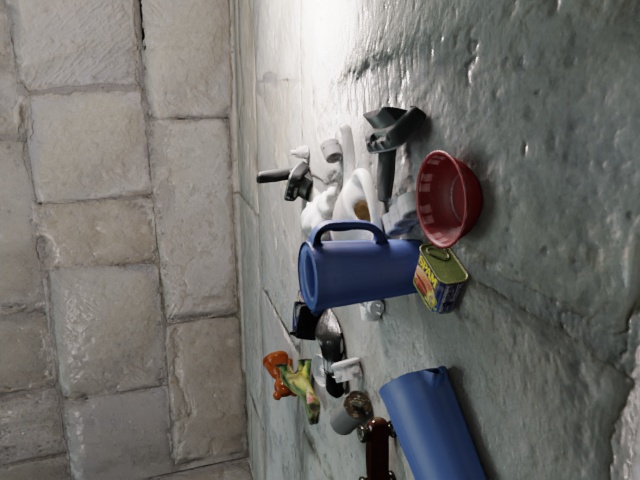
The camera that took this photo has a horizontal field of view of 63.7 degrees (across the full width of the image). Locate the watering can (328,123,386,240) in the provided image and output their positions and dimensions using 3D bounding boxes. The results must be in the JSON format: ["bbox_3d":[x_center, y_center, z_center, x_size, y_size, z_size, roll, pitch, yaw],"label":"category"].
[{"bbox_3d":[0.080,-0.090,1.215,0.219,0.104,0.355,109,154,-52],"label":"watering can"}]

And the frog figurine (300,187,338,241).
[{"bbox_3d":[0.004,-0.073,1.445,0.156,0.123,0.141,90,-174,-56],"label":"frog figurine"}]

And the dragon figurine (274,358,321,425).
[{"bbox_3d":[-0.075,0.563,1.903,0.405,0.123,0.245,129,125,-70],"label":"dragon figurine"}]
